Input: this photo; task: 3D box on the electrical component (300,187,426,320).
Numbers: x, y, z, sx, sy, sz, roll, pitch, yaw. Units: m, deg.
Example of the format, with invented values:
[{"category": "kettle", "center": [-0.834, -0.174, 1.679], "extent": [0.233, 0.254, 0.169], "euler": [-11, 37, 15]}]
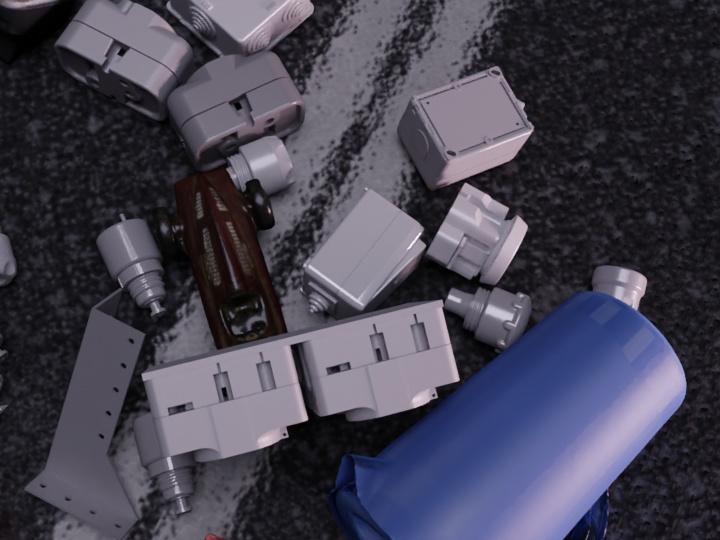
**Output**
[{"category": "electrical component", "center": [0.000, 0.000, 0.795], "extent": [0.061, 0.061, 0.096], "euler": [36, 72, 7]}]

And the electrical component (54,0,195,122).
[{"category": "electrical component", "center": [-0.180, -0.168, 0.839], "extent": [0.095, 0.053, 0.059], "euler": [28, 71, 4]}]

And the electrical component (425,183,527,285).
[{"category": "electrical component", "center": [0.089, -0.024, 0.810], "extent": [0.057, 0.058, 0.078], "euler": [29, 36, 2]}]

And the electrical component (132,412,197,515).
[{"category": "electrical component", "center": [-0.133, 0.131, 0.751], "extent": [0.040, 0.040, 0.078], "euler": [-15, 74, -10]}]

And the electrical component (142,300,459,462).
[{"category": "electrical component", "center": [-0.040, 0.071, 0.696], "extent": [0.186, 0.105, 0.060], "euler": [-13, 89, -9]}]

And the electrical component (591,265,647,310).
[{"category": "electrical component", "center": [0.193, 0.025, 0.816], "extent": [0.040, 0.040, 0.046], "euler": [16, 76, 1]}]

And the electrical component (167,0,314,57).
[{"category": "electrical component", "center": [-0.097, -0.223, 0.867], "extent": [0.100, 0.048, 0.099], "euler": [42, 73, 9]}]

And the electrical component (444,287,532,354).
[{"category": "electrical component", "center": [0.094, 0.032, 0.802], "extent": [0.062, 0.048, 0.048], "euler": [22, 71, 10]}]

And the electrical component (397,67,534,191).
[{"category": "electrical component", "center": [0.086, -0.111, 0.843], "extent": [0.096, 0.061, 0.061], "euler": [-22, 75, -20]}]

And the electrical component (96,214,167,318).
[{"category": "electrical component", "center": [-0.164, -0.001, 0.792], "extent": [0.040, 0.040, 0.078], "euler": [-24, 76, -12]}]

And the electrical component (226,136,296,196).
[{"category": "electrical component", "center": [-0.084, -0.074, 0.822], "extent": [0.062, 0.043, 0.043], "euler": [-23, 75, -10]}]

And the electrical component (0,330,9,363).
[{"category": "electrical component", "center": [-0.282, 0.037, 0.769], "extent": [0.078, 0.040, 0.040], "euler": [43, 73, 9]}]

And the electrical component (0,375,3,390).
[{"category": "electrical component", "center": [-0.292, 0.074, 0.755], "extent": [0.078, 0.040, 0.040], "euler": [9, 71, -2]}]

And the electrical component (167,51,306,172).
[{"category": "electrical component", "center": [-0.098, -0.126, 0.832], "extent": [0.095, 0.053, 0.059], "euler": [-27, 76, -13]}]

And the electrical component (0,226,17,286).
[{"category": "electrical component", "center": [-0.275, -0.019, 0.792], "extent": [0.035, 0.035, 0.061], "euler": [-16, 71, -10]}]
